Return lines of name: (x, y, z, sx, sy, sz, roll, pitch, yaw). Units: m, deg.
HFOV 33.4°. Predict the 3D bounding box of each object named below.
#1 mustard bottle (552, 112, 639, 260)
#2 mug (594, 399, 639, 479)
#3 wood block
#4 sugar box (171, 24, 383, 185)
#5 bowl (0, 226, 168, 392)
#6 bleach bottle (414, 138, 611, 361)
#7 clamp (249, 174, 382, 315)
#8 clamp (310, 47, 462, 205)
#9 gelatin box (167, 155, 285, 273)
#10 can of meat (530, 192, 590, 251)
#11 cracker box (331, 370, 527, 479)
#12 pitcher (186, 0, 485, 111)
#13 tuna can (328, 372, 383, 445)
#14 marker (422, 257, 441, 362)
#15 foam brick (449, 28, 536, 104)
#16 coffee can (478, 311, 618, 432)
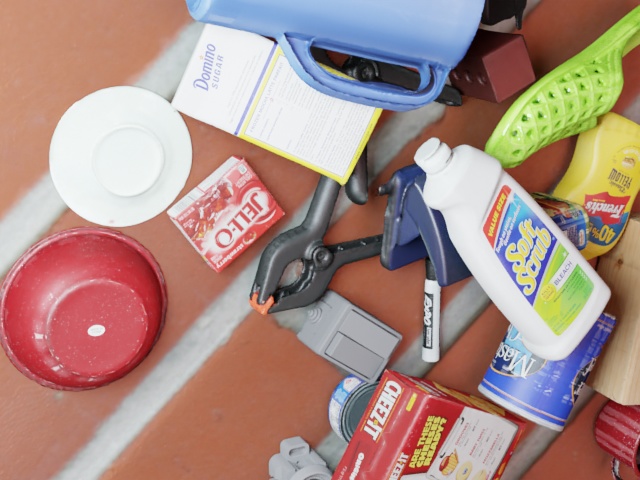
mustard bottle: (0.303, -0.042, 1.185, 0.096, 0.058, 0.192, 22, 95, -29)
mug: (0.386, 0.248, 1.296, 0.093, 0.082, 0.117, 9, 100, -28)
wood block: (0.375, 0.078, 1.236, 0.090, 0.091, 0.206, 2, 104, -26)
sugar box: (-0.037, -0.128, 0.972, 0.176, 0.048, 0.093, 25, 99, -7)
bowl: (-0.209, 0.072, 0.972, 0.161, 0.055, 0.162, -7, 108, -23)
bleach bottle: (0.172, 0.003, 1.016, 0.250, 0.068, 0.102, 44, 80, -26)
clamp: (-0.007, 0.001, 1.060, 0.171, 0.039, 0.120, -37, 110, -19)
clamp: (0.033, -0.149, 1.027, 0.209, 0.036, 0.164, 46, 72, -25)
gelatin box: (-0.088, -0.025, 1.016, 0.089, 0.030, 0.073, -41, 118, -10)
can of meat: (0.222, -0.011, 1.131, 0.083, 0.102, 0.057, -16, 111, -23)
cracker box: (0.113, 0.238, 1.134, 0.213, 0.072, 0.164, 24, 93, -48)
pitcher: (0.011, -0.214, 0.919, 0.242, 0.149, 0.145, 5, 130, -20)
tuna can: (0.052, 0.182, 1.143, 0.086, 0.034, 0.086, -7, 108, -24)
marker: (0.121, 0.073, 1.153, 0.020, 0.020, 0.121, -7, 108, -24)
foam brick: (0.168, -0.175, 1.070, 0.051, 0.078, 0.053, -32, 116, -16)
coffee can: (0.252, 0.126, 1.183, 0.102, 0.103, 0.140, 24, 93, -29)
